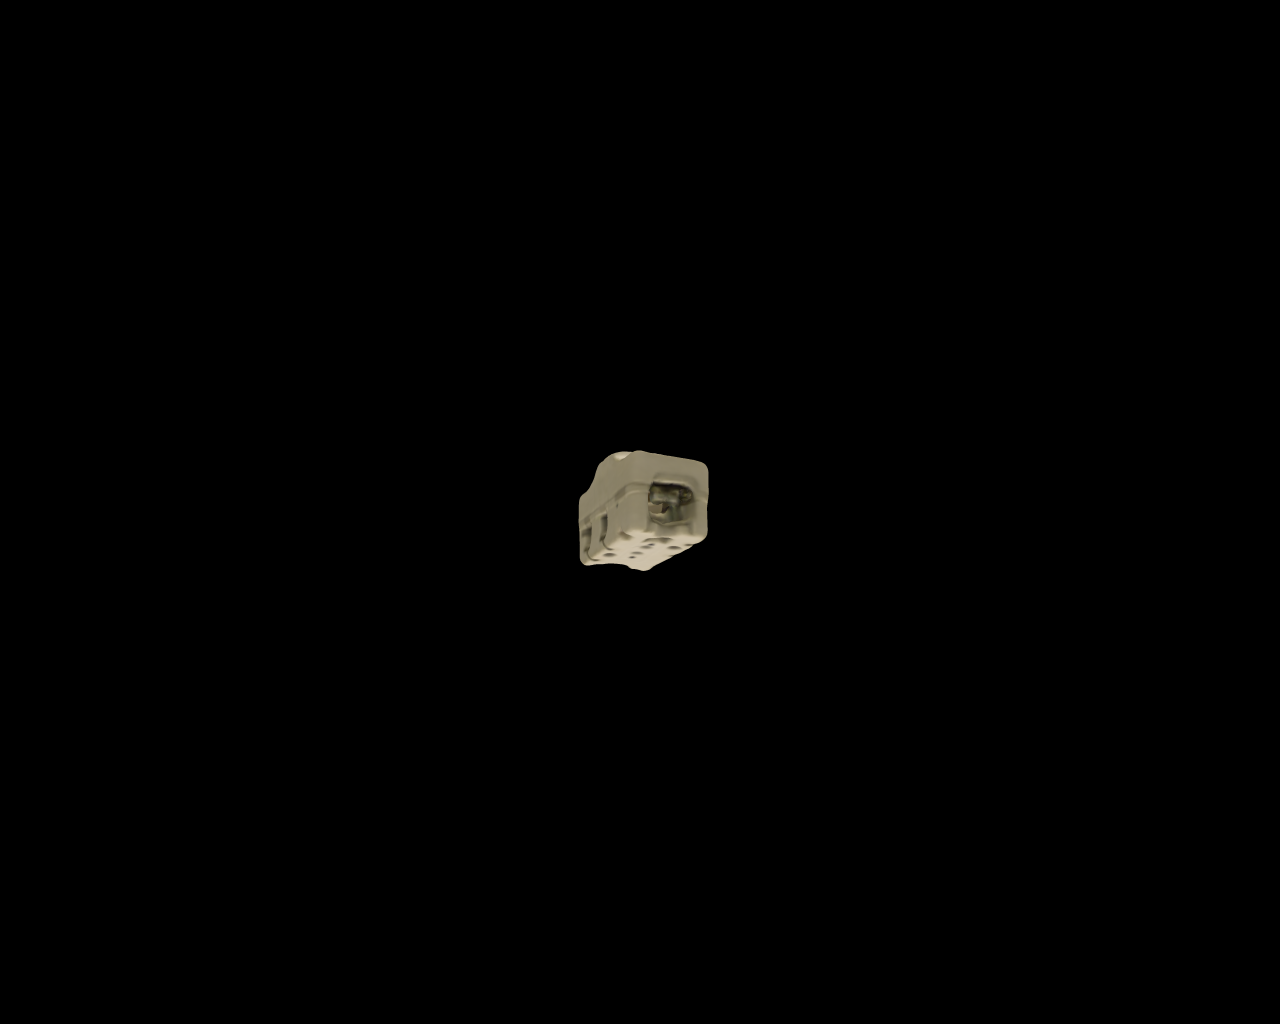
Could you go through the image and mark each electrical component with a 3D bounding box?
[{"bbox_3d":[0.001,-0.003,0.650,0.050,0.056,0.089,8,-20,-22],"label":"electrical component"}]
